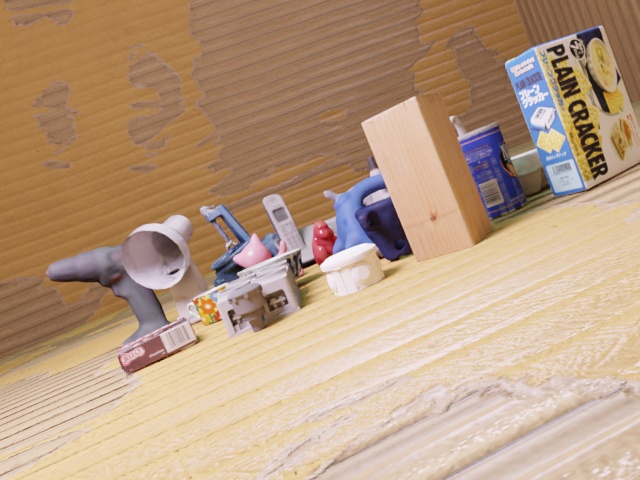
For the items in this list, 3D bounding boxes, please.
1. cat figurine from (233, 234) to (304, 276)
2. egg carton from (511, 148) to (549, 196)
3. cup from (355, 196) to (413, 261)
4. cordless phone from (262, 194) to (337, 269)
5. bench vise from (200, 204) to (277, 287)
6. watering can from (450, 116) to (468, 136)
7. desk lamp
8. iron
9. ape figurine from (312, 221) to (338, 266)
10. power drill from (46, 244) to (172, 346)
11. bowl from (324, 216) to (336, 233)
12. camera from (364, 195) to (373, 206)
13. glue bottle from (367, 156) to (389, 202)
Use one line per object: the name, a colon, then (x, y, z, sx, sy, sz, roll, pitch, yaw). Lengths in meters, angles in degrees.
cat figurine: (-0.111, 0.040, 1.184, 0.127, 0.118, 0.067, -20, 4, 32)
egg carton: (0.374, -0.121, 1.047, 0.107, 0.069, 0.151, -18, 5, 45)
cup: (0.104, -0.014, 0.870, 0.091, 0.095, 0.118, -19, 5, 36)
cordless phone: (-0.048, -0.032, 1.342, 0.148, 0.185, 0.094, -25, 5, -35)
bench vise: (-0.190, 0.004, 1.377, 0.208, 0.220, 0.121, -25, 5, -42)
watering can: (0.316, -0.181, 1.282, 0.172, 0.194, 0.101, -21, 4, 17)
desk lamp: (-0.272, 0.058, 1.119, 0.117, 0.213, 0.203, -21, 4, 13)
iron: (0.134, -0.061, 1.013, 0.259, 0.141, 0.118, -23, 4, -15)
ape figurine: (0.011, 0.004, 1.191, 0.078, 0.092, 0.076, -24, 4, -26)
power drill: (-0.382, 0.105, 1.121, 0.230, 0.208, 0.075, -24, 4, -31)
bowl: (0.086, -0.041, 1.560, 0.167, 0.075, 0.167, -22, 4, 2)
camera: (0.110, -0.053, 1.370, 0.137, 0.101, 0.143, -23, 4, -9)
glue bottle: (0.129, -0.083, 1.127, 0.037, 0.173, 0.078, -24, 4, -24)
